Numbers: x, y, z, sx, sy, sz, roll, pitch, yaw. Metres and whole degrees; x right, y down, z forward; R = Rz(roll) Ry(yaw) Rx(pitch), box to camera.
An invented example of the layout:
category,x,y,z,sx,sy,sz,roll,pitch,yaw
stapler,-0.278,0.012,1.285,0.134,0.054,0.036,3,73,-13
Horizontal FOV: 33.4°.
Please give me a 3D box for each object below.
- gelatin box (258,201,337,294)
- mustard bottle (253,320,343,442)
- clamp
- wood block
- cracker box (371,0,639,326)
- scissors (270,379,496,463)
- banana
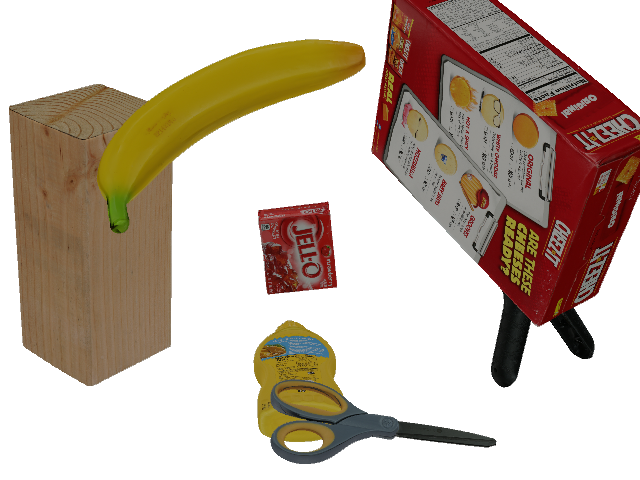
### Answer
category,x,y,z,sx,sy,sz,roll,pitch,yaw
gelatin box,-0.023,0.008,1.086,0.073,0.089,0.030,-6,28,-1
mustard bottle,-0.029,0.151,1.233,0.096,0.058,0.191,-3,30,-5
clamp,0.178,0.042,0.931,0.120,0.171,0.039,-23,7,-40
wood block,-0.177,-0.005,0.834,0.090,0.206,0.090,23,32,34
cracker box,0.131,-0.071,0.778,0.072,0.164,0.214,-24,54,-25
scissors,0.045,0.174,0.926,0.202,0.016,0.096,18,42,13
banana,-0.063,-0.074,0.641,0.197,0.070,0.037,-38,-25,-22
